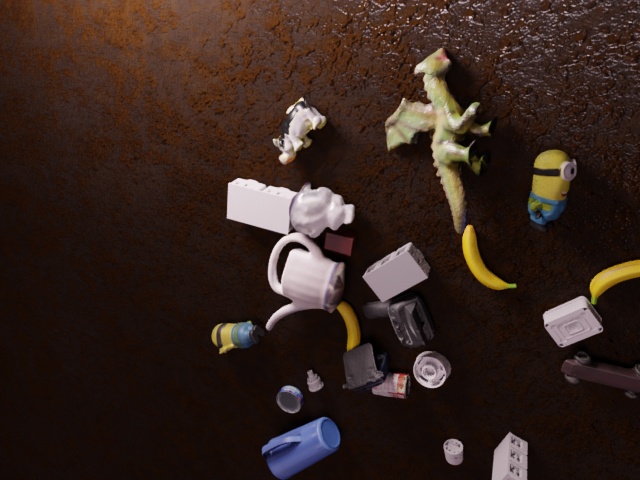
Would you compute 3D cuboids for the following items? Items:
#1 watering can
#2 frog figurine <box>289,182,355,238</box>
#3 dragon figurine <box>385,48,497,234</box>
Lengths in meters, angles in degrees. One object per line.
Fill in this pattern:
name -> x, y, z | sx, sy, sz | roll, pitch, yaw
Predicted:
watering can -> -0.046, 0.143, 1.455 | 0.225, 0.106, 0.341 | 18, 118, 14
frog figurine -> 0.004, -0.067, 1.339 | 0.160, 0.123, 0.136 | 25, 100, 23
dragon figurine -> 0.263, -0.228, 1.195 | 0.244, 0.123, 0.403 | 22, 118, 31
